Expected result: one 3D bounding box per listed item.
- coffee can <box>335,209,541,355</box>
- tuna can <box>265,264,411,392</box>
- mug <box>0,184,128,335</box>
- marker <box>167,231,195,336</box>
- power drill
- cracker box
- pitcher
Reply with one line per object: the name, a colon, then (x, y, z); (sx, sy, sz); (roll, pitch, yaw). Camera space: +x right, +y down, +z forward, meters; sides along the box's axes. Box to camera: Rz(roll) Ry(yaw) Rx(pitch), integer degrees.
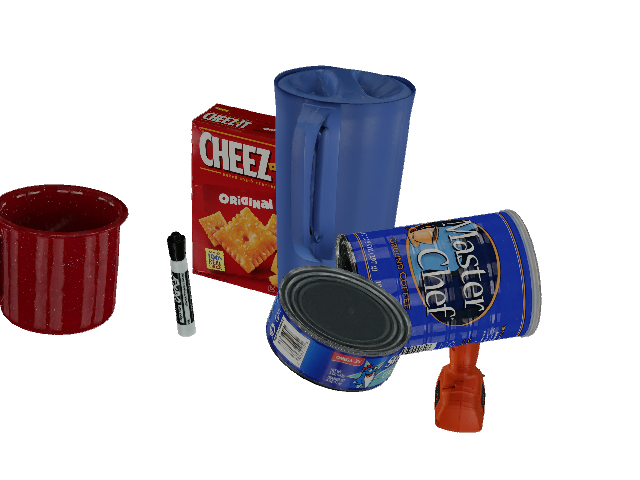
coffee can: (0.090, 0.036, 0.844); (0.140, 0.103, 0.103); (-8, 1, -7)
tuna can: (0.010, 0.054, 0.656); (0.086, 0.034, 0.086); (16, 30, -10)
mug: (-0.196, 0.015, 0.752); (0.117, 0.081, 0.093); (-5, 26, -28)
marker: (-0.144, 0.045, 1.102); (0.020, 0.121, 0.020); (-2, 30, 1)
power drill: (0.158, 0.110, 1.154); (0.057, 0.188, 0.184); (7, 25, 8)
cracker box: (-0.074, -0.043, 1.303); (0.164, 0.214, 0.072); (15, 32, 20)
pitcher: (0.012, -0.039, 1.036); (0.149, 0.243, 0.145); (-8, 26, -25)
